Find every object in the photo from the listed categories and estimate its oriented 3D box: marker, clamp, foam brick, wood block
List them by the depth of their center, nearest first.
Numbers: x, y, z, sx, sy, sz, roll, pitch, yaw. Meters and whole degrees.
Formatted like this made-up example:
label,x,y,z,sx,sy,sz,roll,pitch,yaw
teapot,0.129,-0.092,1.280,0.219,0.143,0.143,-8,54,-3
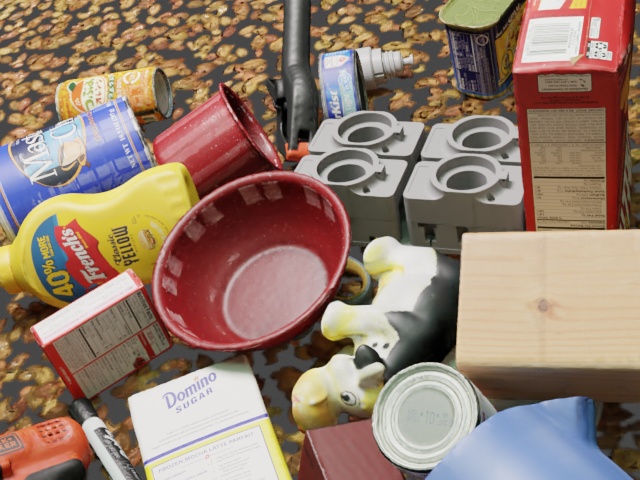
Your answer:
label,x,y,z,sx,sy,sz,roll,pitch,yaw
wood block,0.195,0.049,0.662,0.206,0.090,0.091,-1,69,17
foam brick,0.023,0.160,0.672,0.051,0.053,0.078,-6,41,-18
marker,-0.153,0.154,0.774,0.020,0.020,0.121,-33,45,-15
clamp,-0.026,-0.129,0.976,0.039,0.120,0.171,2,58,-6

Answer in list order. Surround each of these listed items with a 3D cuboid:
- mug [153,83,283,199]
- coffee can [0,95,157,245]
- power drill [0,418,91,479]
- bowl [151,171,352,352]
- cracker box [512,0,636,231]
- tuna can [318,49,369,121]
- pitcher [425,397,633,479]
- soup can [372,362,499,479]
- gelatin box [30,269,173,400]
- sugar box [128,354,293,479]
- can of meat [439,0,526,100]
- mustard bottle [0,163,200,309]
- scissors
label,x,y,z,sx,sy,sz,roll,pitch,yaw
mug,-0.090,-0.077,0.941,0.081,0.093,0.117,-34,3,9
coffee can,-0.217,-0.055,0.949,0.140,0.103,0.103,-23,43,-6
power drill,-0.204,0.198,0.681,0.184,0.057,0.188,-17,41,-34
bowl,-0.044,0.026,0.811,0.162,0.055,0.162,-13,51,16
cracker box,0.187,-0.087,0.761,0.072,0.213,0.164,2,47,18
tuna can,0.023,-0.126,0.952,0.034,0.086,0.086,-8,44,8
pitcher,0.155,0.212,0.543,0.144,0.149,0.243,-24,44,-29
soup can,0.080,0.122,0.653,0.069,0.102,0.068,-12,59,22
gelatin box,-0.165,0.074,0.820,0.089,0.073,0.030,-33,44,-15
sugar box,-0.066,0.163,0.716,0.093,0.048,0.176,-20,40,-4
can of meat,0.158,-0.191,0.973,0.058,0.084,0.102,17,53,32
mustard bottle,-0.190,0.006,0.882,0.191,0.096,0.058,-15,19,5
scissors,-0.006,0.001,0.883,0.096,0.016,0.201,-9,44,9
